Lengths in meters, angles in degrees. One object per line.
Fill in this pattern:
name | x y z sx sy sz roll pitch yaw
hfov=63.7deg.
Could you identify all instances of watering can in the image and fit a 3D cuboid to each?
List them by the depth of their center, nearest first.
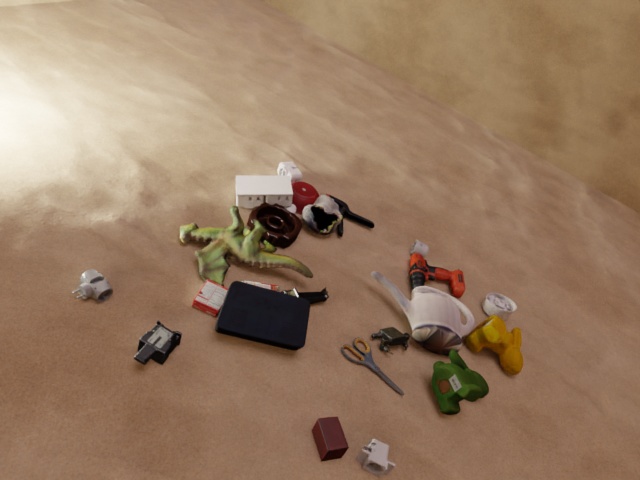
watering can | 0.309 0.219 1.548 0.347 0.101 0.230 19 38 -6

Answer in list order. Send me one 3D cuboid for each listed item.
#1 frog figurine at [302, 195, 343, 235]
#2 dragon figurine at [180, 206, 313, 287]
frog figurine | 0.005 -0.089 1.776 0.137 0.121 0.162 1 18 -7
dragon figurine | -0.243 0.051 1.502 0.413 0.119 0.247 34 56 17
